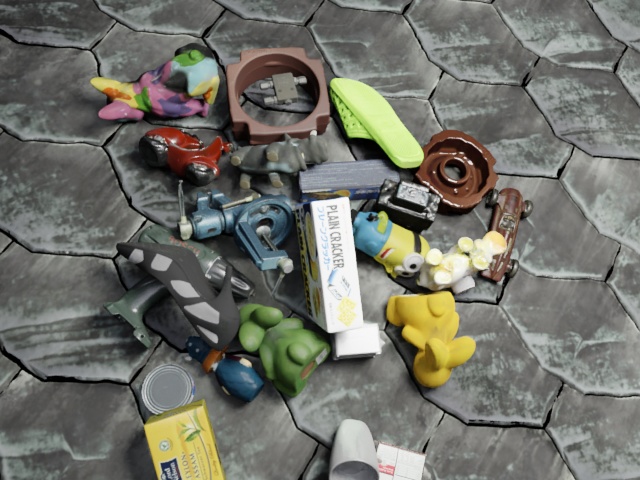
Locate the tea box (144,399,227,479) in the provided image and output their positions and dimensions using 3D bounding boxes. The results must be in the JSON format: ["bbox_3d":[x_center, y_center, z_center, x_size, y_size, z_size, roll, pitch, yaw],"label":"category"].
[{"bbox_3d":[-0.210,0.355,0.861,0.098,0.068,0.169,-17,88,-12],"label":"tea box"}]

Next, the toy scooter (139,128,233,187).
[{"bbox_3d":[-0.250,-0.174,1.047,0.184,0.075,0.135,28,46,19],"label":"toy scooter"}]

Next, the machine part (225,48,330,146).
[{"bbox_3d":[-0.088,-0.285,1.101,0.201,0.087,0.201,-7,72,-7],"label":"machine part"}]

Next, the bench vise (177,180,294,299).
[{"bbox_3d":[-0.130,-0.015,0.959,0.223,0.128,0.241,-4,36,-33],"label":"bench vise"}]

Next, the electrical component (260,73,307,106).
[{"bbox_3d":[-0.068,-0.292,1.048,0.094,0.021,0.063,-12,74,-11],"label":"electrical component"}]

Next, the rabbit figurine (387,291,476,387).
[{"bbox_3d":[0.206,0.179,0.956,0.122,0.162,0.173,0,89,-19],"label":"rabbit figurine"}]

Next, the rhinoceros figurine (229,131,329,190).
[{"bbox_3d":[-0.076,-0.153,1.015,0.190,0.073,0.112,-6,30,20],"label":"rhinoceros figurine"}]

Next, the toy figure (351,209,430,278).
[{"bbox_3d":[0.127,-0.001,1.018,0.180,0.082,0.089,31,69,-5],"label":"toy figure"}]

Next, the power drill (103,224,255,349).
[{"bbox_3d":[-0.261,0.091,0.958,0.232,0.086,0.207,37,75,8],"label":"power drill"}]

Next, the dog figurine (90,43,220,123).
[{"bbox_3d":[-0.320,-0.292,1.035,0.219,0.191,0.108,-14,80,-26],"label":"dog figurine"}]

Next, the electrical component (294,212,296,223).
[{"bbox_3d":[-0.002,-0.003,1.035,0.075,0.047,0.119,-14,72,-10],"label":"electrical component"}]

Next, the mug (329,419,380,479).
[{"bbox_3d":[0.056,0.362,0.895,0.081,0.109,0.107,3,28,2],"label":"mug"}]

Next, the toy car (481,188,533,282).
[{"bbox_3d":[0.368,-0.015,1.078,0.089,0.053,0.202,22,69,-2],"label":"toy car"}]

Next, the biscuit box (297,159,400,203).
[{"bbox_3d":[0.057,-0.117,1.073,0.203,0.059,0.063,-4,71,-7],"label":"biscuit box"}]

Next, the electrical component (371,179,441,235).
[{"bbox_3d":[0.161,-0.062,1.027,0.115,0.134,0.058,16,70,1],"label":"electrical component"}]

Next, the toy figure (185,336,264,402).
[{"bbox_3d":[-0.169,0.220,0.936,0.154,0.057,0.064,36,65,11],"label":"toy figure"}]

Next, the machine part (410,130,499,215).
[{"bbox_3d":[0.274,-0.138,1.106,0.179,0.056,0.179,2,70,-6],"label":"machine part"}]

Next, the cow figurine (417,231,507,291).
[{"bbox_3d":[0.260,0.043,0.985,0.167,0.098,0.068,-20,69,-16],"label":"cow figurine"}]

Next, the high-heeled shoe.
[{"bbox_3d":[-0.243,0.090,0.904,0.249,0.086,0.145,13,97,18],"label":"high-heeled shoe"}]

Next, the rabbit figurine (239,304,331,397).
[{"bbox_3d":[-0.087,0.173,0.925,0.170,0.159,0.121,33,80,21],"label":"rabbit figurine"}]
